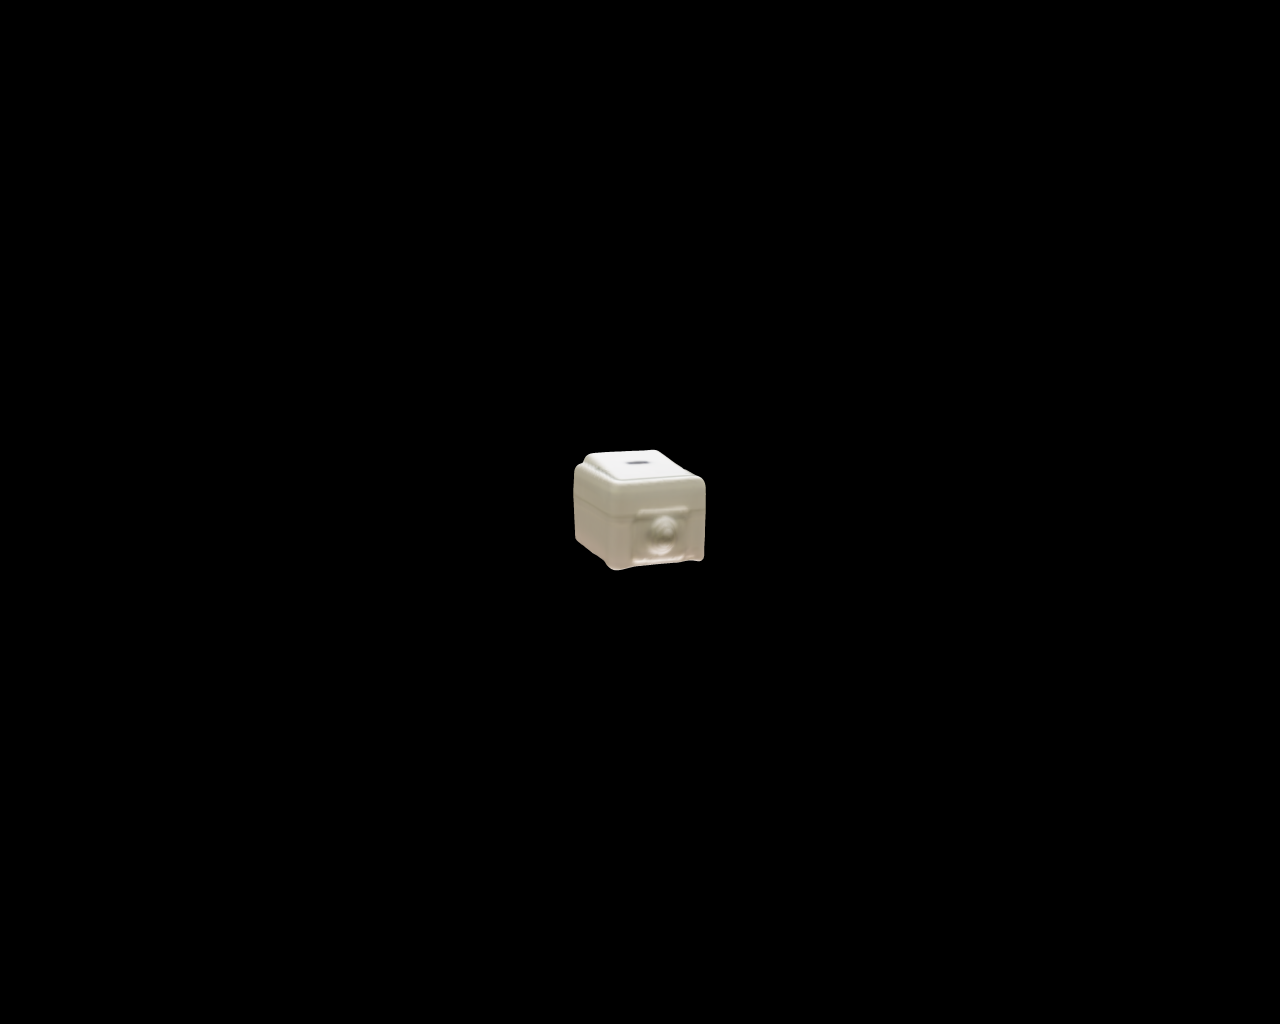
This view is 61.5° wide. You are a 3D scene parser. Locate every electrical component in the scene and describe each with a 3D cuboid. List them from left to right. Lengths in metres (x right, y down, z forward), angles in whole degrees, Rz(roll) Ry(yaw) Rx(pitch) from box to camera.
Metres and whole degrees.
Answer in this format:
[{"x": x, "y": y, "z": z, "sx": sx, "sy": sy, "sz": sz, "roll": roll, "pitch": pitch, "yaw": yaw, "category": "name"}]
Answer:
[{"x": 0.001, "y": -0.003, "z": 0.650, "sx": 0.062, "sy": 0.061, "sz": 0.096, "roll": -4, "pitch": 13, "yaw": -19, "category": "electrical component"}]
